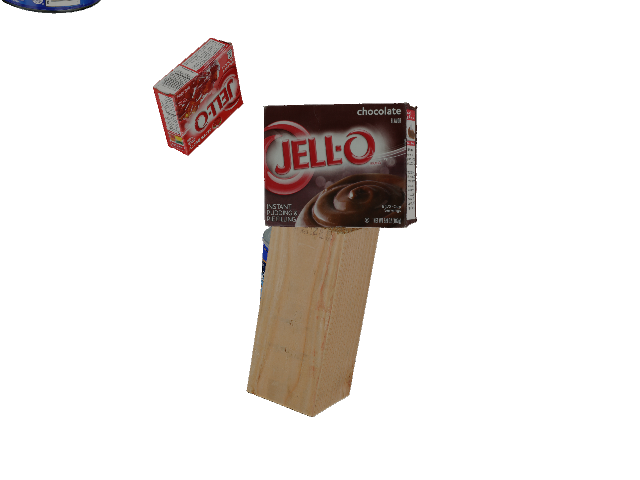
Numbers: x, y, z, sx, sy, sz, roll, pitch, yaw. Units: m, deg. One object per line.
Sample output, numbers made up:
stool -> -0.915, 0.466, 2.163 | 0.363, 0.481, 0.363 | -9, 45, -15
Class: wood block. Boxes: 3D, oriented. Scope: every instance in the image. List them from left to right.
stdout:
wood block -> -0.009, 0.073, 1.172 | 0.090, 0.206, 0.090 | 17, 17, 25

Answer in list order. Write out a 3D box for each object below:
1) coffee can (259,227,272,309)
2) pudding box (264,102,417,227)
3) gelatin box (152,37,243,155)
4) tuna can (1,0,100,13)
coffee can -> -0.030, 0.059, 1.430 | 0.103, 0.140, 0.103 | 4, 24, -2
pudding box -> 0.015, -0.055, 0.787 | 0.114, 0.090, 0.039 | 1, 5, 17
gelatin box -> -0.113, -0.136, 1.004 | 0.030, 0.073, 0.089 | 24, 54, 27
tuna can -> -0.202, -0.202, 0.793 | 0.086, 0.034, 0.086 | 6, 36, -5
